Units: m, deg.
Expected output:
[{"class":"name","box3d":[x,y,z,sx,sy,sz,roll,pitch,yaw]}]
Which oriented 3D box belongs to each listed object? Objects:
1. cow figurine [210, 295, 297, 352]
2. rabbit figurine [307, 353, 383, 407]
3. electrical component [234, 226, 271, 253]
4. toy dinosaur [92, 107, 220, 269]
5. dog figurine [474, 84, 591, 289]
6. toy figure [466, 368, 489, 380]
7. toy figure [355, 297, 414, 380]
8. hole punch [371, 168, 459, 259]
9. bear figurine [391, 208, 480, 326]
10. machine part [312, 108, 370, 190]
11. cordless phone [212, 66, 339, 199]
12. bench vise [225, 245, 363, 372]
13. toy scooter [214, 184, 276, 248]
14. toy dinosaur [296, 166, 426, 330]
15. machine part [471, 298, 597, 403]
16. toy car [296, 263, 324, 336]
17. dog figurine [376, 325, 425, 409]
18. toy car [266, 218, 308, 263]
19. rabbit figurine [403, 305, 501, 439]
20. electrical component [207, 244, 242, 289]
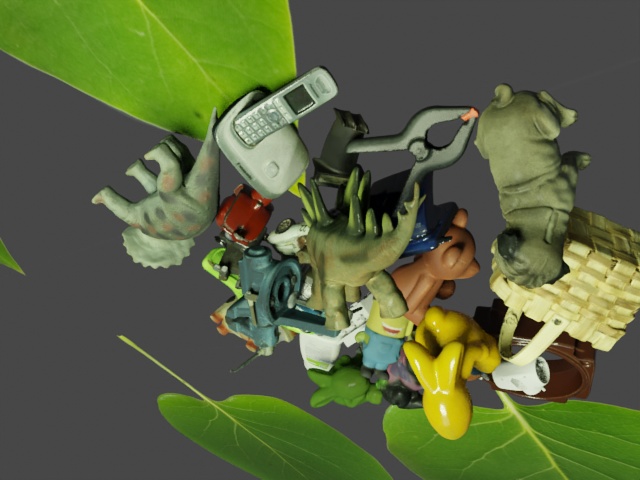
[{"class":"cow figurine","box3d":[-0.130,0.174,1.179,0.195,0.127,0.085,17,145,35]},{"class":"rabbit figurine","box3d":[0.054,0.295,1.145,0.159,0.121,0.170,-6,165,-1]},{"class":"electrical component","box3d":[-0.127,-0.003,0.983,0.094,0.063,0.021,26,144,0]},{"class":"toy dinosaur","box3d":[-0.240,-0.062,0.903,0.405,0.131,0.192,-18,121,46]},{"class":"dog figurine","box3d":[0.226,-0.061,0.602,0.172,0.190,0.121,41,141,-18]},{"class":"toy figure","box3d":[0.240,0.207,0.913,0.064,0.058,0.154,45,148,-8]},{"class":"toy figure","box3d":[0.115,0.153,0.954,0.082,0.180,0.089,11,-170,-34]},{"class":"hole punch","box3d":[0.121,-0.037,0.764,0.142,0.116,0.092,-13,122,40]},{"class":"bear figurine","box3d":[0.192,0.052,0.831,0.132,0.120,0.196,29,139,-12]},{"class":"machine part","box3d":[0.033,-0.121,0.757,0.084,0.039,0.138,11,141,-1]},{"class":"cordless phone","box3d":[-0.040,-0.153,0.745,0.184,0.089,0.146,-24,127,22]},{"class":"bench vise","box3d":[-0.056,0.124,0.931,0.241,0.129,0.223,11,107,25]},{"class":"toy scooter","box3d":[-0.127,-0.036,0.883,0.075,0.135,0.184,35,144,-17]},{"class":"toy dinosaur","box3d":[0.034,0.011,0.688,0.471,0.105,0.198,-179,74,-72]},{"class":"machine part","box3d":[0.367,0.197,0.935,0.201,0.087,0.201,6,139,24]},{"class":"toy car","box3d":[-0.026,0.097,1.034,0.162,0.109,0.103,38,121,1]},{"class":"dog figurine","box3d":[0.181,0.226,1.054,0.192,0.108,0.219,-14,127,18]},{"class":"toy car","box3d":[-0.002,-0.003,0.918,0.202,0.056,0.073,-8,133,37]},{"class":"rabbit figurine","box3d":[0.189,0.190,0.769,0.122,0.173,0.162,-5,141,25]},{"class":"electrical component","box3d":[-0.163,0.036,1.020,0.078,0.102,0.045,18,148,14]}]
